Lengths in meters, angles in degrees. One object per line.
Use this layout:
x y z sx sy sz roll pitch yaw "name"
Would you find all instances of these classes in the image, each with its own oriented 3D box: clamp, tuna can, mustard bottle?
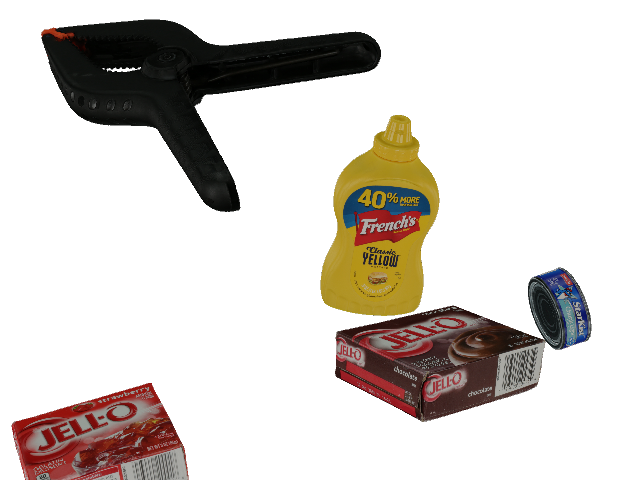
-0.079 -0.100 0.647 0.210 0.036 0.164 24 50 31 "clamp"
0.260 0.075 1.167 0.033 0.086 0.086 -17 3 -9 "tuna can"
0.058 -0.024 0.981 0.096 0.192 0.058 6 28 -5 "mustard bottle"

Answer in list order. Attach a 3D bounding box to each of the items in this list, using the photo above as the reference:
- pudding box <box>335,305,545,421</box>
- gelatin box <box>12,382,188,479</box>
0.080 0.080 0.718 0.113 0.039 0.090 -7 18 -37 "pudding box"
-0.131 0.123 0.628 0.089 0.030 0.073 -14 27 -19 "gelatin box"
